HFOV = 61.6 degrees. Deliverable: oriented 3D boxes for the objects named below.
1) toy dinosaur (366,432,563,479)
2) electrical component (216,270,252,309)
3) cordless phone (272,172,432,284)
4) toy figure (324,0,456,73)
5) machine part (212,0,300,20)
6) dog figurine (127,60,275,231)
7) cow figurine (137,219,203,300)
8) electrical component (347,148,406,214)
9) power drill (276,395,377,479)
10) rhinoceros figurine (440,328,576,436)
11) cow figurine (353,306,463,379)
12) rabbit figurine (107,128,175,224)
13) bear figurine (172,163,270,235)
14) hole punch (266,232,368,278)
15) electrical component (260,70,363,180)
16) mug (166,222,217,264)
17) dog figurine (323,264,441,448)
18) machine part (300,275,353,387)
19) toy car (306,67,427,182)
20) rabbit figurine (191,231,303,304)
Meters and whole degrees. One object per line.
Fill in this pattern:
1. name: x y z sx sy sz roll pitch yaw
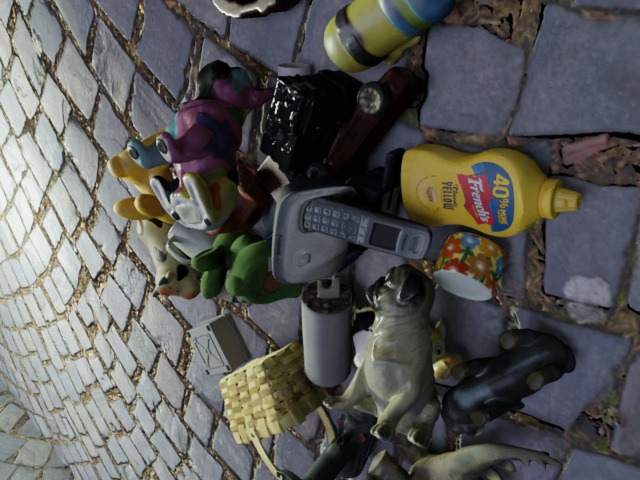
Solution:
1. toy dinosaur: 0.171 0.370 0.791 0.199 0.105 0.470 36 141 16
2. electrical component: -0.164 0.089 1.015 0.102 0.045 0.078 5 85 40
3. cordless phone: 0.037 0.004 0.652 0.184 0.089 0.146 18 129 12
4. toy figure: 0.078 -0.246 0.572 0.180 0.089 0.082 -18 90 50
5. machine part: -0.084 -0.375 0.690 0.180 0.056 0.179 20 122 36
6. dog figurine: -0.138 -0.140 0.754 0.109 0.219 0.191 -3 123 47
7. cow figurine: -0.291 0.028 1.043 0.195 0.127 0.085 57 141 9
8. electrical component: 0.071 -0.063 0.682 0.048 0.075 0.119 28 132 31
9. power drill: 0.023 0.315 0.822 0.086 0.207 0.231 25 130 22
10. rhinoceros figurine: 0.212 0.173 0.647 0.190 0.112 0.073 -50 57 33
11. cow figurine: 0.120 0.137 0.746 0.168 0.068 0.098 -1 101 43
12. rabbit figurine: -0.296 -0.099 0.986 0.122 0.162 0.173 -11 120 34
13. bear figurine: -0.175 -0.103 0.870 0.196 0.132 0.120 43 99 15
14. hole punch: -0.002 -0.002 0.777 0.116 0.092 0.142 54 134 3
15. electrical component: -0.012 -0.145 0.692 0.058 0.115 0.134 42 134 27
16. mug: -0.219 0.006 0.984 0.107 0.109 0.080 40 129 5
17. dog figurine: 0.110 0.137 0.657 0.121 0.172 0.190 19 83 31
18. machine part: 0.011 0.146 0.827 0.079 0.079 0.242 29 138 31
19. toy car: 0.049 -0.130 0.660 0.053 0.089 0.202 53 138 11
20. rabbit figurine: -0.130 0.041 0.894 0.170 0.159 0.121 33 142 48
